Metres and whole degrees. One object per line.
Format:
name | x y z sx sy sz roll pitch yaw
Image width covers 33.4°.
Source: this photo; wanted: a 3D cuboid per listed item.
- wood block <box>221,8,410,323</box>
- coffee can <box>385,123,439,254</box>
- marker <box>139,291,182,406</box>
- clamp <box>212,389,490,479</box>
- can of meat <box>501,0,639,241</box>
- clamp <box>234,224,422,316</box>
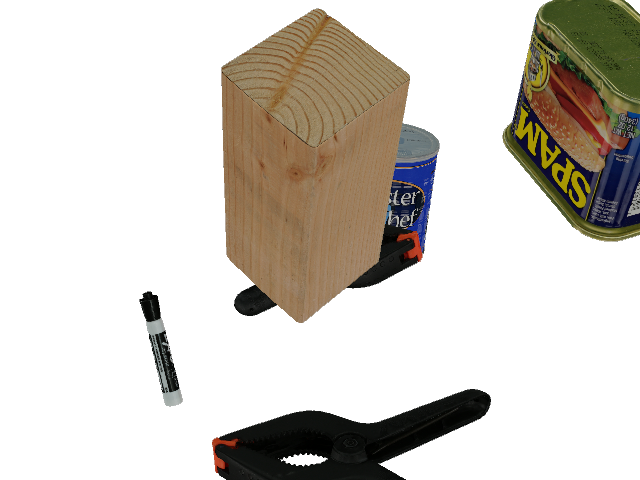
wood block | -0.009 -0.046 0.758 0.090 0.090 0.206 -37 -26 -25
coffee can | 0.080 -0.056 1.257 0.103 0.140 0.103 4 28 -2
marker | -0.163 0.110 1.088 0.020 0.121 0.020 -11 13 2
clamp | 0.029 0.154 0.773 0.210 0.036 0.164 4 28 13
can of meat | 0.142 -0.065 0.542 0.057 0.084 0.102 -14 47 -18
clamp | 0.003 0.023 0.961 0.172 0.039 0.120 -5 42 21
